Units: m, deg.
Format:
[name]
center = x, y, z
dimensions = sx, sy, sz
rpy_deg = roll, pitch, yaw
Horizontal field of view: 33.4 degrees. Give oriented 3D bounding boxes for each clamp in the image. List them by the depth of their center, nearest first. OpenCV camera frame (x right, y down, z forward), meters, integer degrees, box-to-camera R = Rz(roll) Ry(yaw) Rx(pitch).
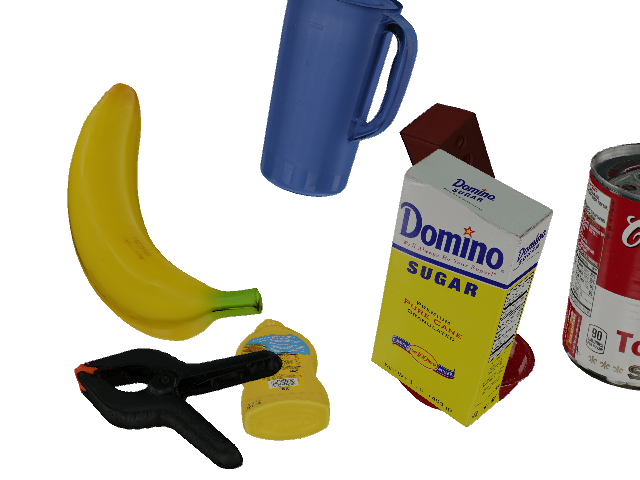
[clamp]
center = -0.118, 0.122, 0.892
dimensions = 0.172, 0.039, 0.120
rpy_deg = 15, 37, 19

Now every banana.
[banana]
center = -0.097, -0.011, 0.555
dimensions = 0.069, 0.037, 0.198
rpy_deg = -25, 50, -12

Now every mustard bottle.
[mustard bottle]
center = -0.050, 0.149, 1.233
dimensions = 0.096, 0.058, 0.191
rpy_deg = -5, 30, -7

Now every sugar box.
[sugar box]
center = 0.090, 0.035, 0.724
dimensions = 0.093, 0.176, 0.048
rpy_deg = 32, 48, 29

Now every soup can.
[soup can]
center = 0.157, 0.013, 0.516
dimensions = 0.068, 0.102, 0.068
rpy_deg = 2, 27, -1

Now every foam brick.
[foam brick]
center = 0.118, -0.078, 0.984
dimensions = 0.053, 0.078, 0.051
rpy_deg = -41, 38, -21

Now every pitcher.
[pitcher]
center = 0.012, -0.175, 1.248
dimensions = 0.145, 0.243, 0.149
rpy_deg = 8, 23, -12

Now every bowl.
[bowl]
center = 0.140, 0.133, 1.120
dimensions = 0.162, 0.055, 0.162
rpy_deg = 5, 25, -2
